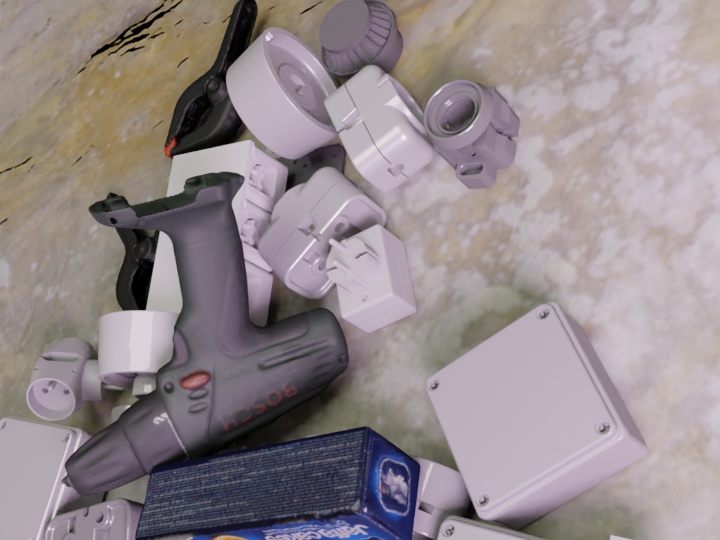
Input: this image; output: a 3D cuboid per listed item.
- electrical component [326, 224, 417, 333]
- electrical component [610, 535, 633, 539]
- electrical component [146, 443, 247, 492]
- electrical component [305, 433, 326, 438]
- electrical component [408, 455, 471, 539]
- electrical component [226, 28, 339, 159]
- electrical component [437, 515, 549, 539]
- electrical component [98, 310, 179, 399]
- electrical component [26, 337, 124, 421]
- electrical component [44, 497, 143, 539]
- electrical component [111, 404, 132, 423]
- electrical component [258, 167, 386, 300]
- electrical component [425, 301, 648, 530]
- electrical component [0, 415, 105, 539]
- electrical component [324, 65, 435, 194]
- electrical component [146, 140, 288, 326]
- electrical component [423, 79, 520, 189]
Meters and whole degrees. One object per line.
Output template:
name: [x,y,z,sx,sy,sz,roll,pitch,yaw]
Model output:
electrical component: [0.000,0.000,0.819,0.047,0.077,0.065,-25,55,24]
electrical component: [0.160,0.198,0.614,0.042,0.064,0.081,4,71,39]
electrical component: [-0.121,0.151,0.852,0.077,0.047,0.065,-8,64,33]
electrical component: [-0.028,0.139,0.780,0.043,0.062,0.043,-16,59,29]
electrical component: [0.047,0.156,0.725,0.055,0.055,0.047,11,71,39]
electrical component: [-0.067,-0.146,0.922,0.060,0.108,0.108,-33,52,26]
electrical component: [0.093,0.217,0.658,0.109,0.056,0.108,6,72,38]
electrical component: [-0.163,0.076,0.883,0.108,0.108,0.060,-8,70,33]
electrical component: [-0.248,0.098,0.962,0.079,0.043,0.077,4,24,0]
electrical component: [-0.200,0.222,0.865,0.095,0.059,0.053,-20,58,27]
electrical component: [-0.181,0.141,0.896,0.055,0.055,0.047,-13,65,31]
electrical component: [-0.034,-0.032,0.874,0.095,0.054,0.059,-49,49,6]
electrical component: [0.112,0.095,0.704,0.109,0.056,0.108,-35,52,17]
electrical component: [-0.279,0.190,0.940,0.109,0.056,0.108,2,70,37]
electrical component: [0.019,-0.118,0.878,0.059,0.054,0.095,-36,52,16]
electrical component: [-0.119,-0.025,0.922,0.089,0.062,0.150,-7,67,34]
electrical component: [0.085,-0.110,0.825,0.058,0.057,0.078,-2,67,35]
